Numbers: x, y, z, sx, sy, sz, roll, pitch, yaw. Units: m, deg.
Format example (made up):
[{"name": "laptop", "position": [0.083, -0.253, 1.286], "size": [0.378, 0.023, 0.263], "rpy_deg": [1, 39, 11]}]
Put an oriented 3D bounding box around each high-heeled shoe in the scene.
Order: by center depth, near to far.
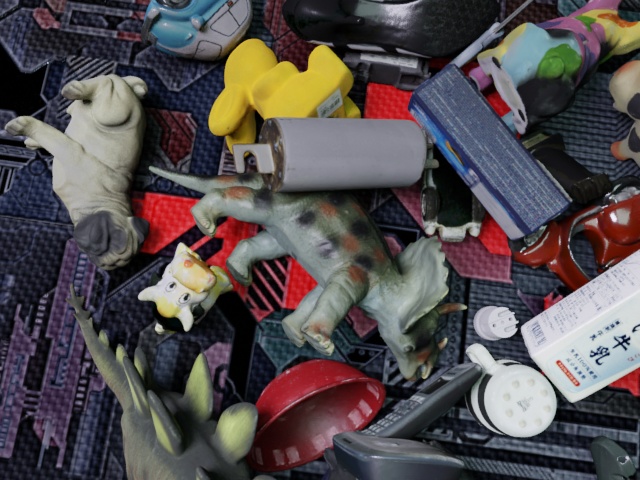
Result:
[{"name": "high-heeled shoe", "position": [0.082, -0.268, 0.640], "size": [0.249, 0.145, 0.086], "rpy_deg": [-13, 120, -29]}]

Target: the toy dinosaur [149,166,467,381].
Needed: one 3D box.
[{"name": "toy dinosaur", "position": [-0.006, -0.004, 0.611], "size": [0.192, 0.131, 0.405], "rpy_deg": [-39, 78, -20]}]

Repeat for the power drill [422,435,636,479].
[{"name": "power drill", "position": [0.238, 0.289, 0.577], "size": [0.207, 0.086, 0.232], "rpy_deg": [-23, 82, -9]}]

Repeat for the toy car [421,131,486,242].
[{"name": "toy car", "position": [0.162, -0.097, 0.657], "size": [0.074, 0.056, 0.201], "rpy_deg": [2, 82, 1]}]

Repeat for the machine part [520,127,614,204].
[{"name": "machine part", "position": [0.278, -0.089, 0.637], "size": [0.084, 0.039, 0.139], "rpy_deg": [-26, 40, -10]}]

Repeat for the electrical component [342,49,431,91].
[{"name": "electrical component", "position": [0.091, -0.264, 0.685], "size": [0.115, 0.058, 0.134], "rpy_deg": [11, 79, -1]}]

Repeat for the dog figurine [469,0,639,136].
[{"name": "dog figurine", "position": [0.294, -0.223, 0.624], "size": [0.219, 0.191, 0.108], "rpy_deg": [-34, 90, 5]}]

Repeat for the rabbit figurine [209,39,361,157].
[{"name": "rabbit figurine", "position": [-0.057, -0.168, 0.652], "size": [0.162, 0.121, 0.173], "rpy_deg": [-44, 69, 1]}]

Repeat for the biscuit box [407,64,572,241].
[{"name": "biscuit box", "position": [0.182, -0.097, 0.597], "size": [0.063, 0.059, 0.202], "rpy_deg": [-36, 83, -2]}]

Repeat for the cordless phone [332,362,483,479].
[{"name": "cordless phone", "position": [0.110, 0.185, 0.532], "size": [0.184, 0.146, 0.089], "rpy_deg": [-35, 85, -16]}]

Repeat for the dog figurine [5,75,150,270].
[{"name": "dog figurine", "position": [-0.238, -0.080, 0.634], "size": [0.172, 0.121, 0.190], "rpy_deg": [-36, 96, -2]}]

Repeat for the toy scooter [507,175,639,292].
[{"name": "toy scooter", "position": [0.323, 0.011, 0.632], "size": [0.184, 0.075, 0.135], "rpy_deg": [-23, 81, -2]}]

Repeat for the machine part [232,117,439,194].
[{"name": "machine part", "position": [0.025, -0.092, 0.574], "size": [0.243, 0.079, 0.079], "rpy_deg": [-5, 79, -25]}]

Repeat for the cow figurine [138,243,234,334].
[{"name": "cow figurine", "position": [-0.147, 0.058, 0.565], "size": [0.068, 0.167, 0.098], "rpy_deg": [39, 80, 0]}]

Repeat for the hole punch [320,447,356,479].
[{"name": "hole punch", "position": [0.032, 0.311, 0.574], "size": [0.142, 0.092, 0.116], "rpy_deg": [35, 50, 7]}]

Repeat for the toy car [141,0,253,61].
[{"name": "toy car", "position": [-0.139, -0.279, 0.669], "size": [0.103, 0.109, 0.161], "rpy_deg": [46, 69, -16]}]

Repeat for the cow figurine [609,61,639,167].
[{"name": "cow figurine", "position": [0.414, -0.126, 0.632], "size": [0.085, 0.127, 0.195], "rpy_deg": [-33, 85, -10]}]

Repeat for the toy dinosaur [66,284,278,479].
[{"name": "toy dinosaur", "position": [-0.139, 0.210, 0.528], "size": [0.472, 0.105, 0.198], "rpy_deg": [30, 118, 32]}]
